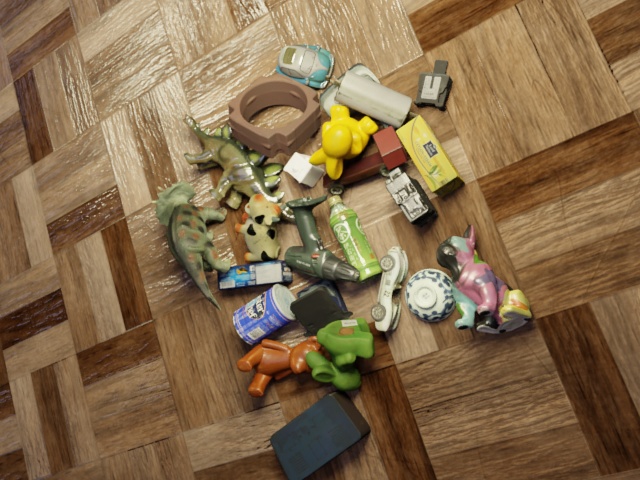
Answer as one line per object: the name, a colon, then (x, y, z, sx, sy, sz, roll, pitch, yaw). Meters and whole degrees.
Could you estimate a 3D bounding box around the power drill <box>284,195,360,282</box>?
power drill: (-0.003, -0.004, 1.295, 0.232, 0.086, 0.207, 2, 112, 47)

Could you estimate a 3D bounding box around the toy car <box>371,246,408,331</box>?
toy car: (0.166, 0.114, 1.255, 0.056, 0.073, 0.201, 11, 92, 29)

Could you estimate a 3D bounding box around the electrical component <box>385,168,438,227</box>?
electrical component: (0.206, -0.100, 1.229, 0.058, 0.115, 0.134, -35, 75, 17)

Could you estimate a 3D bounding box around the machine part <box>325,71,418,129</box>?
machine part: (0.123, -0.324, 1.244, 0.243, 0.079, 0.079, 22, 97, -2)

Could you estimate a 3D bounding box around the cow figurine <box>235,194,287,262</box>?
cow figurine: (-0.143, -0.029, 1.361, 0.127, 0.085, 0.194, 5, 129, 17)

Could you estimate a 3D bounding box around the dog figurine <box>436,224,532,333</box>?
dog figurine: (0.345, 0.079, 1.160, 0.108, 0.191, 0.219, 127, 146, -51)

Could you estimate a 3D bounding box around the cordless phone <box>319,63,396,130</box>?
cordless phone: (0.103, -0.322, 1.319, 0.146, 0.089, 0.184, -38, 91, 17)

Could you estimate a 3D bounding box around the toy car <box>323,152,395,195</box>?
toy car: (0.100, -0.169, 1.308, 0.202, 0.053, 0.089, -20, 50, 23)

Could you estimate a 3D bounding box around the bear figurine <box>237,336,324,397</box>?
bear figurine: (-0.084, 0.311, 1.334, 0.196, 0.132, 0.120, -5, 114, 28)

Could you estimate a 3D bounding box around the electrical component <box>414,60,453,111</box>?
electrical component: (0.270, -0.366, 1.255, 0.075, 0.047, 0.119, 18, 96, 24)

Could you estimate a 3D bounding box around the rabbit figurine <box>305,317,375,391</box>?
rabbit figurine: (0.052, 0.287, 1.261, 0.159, 0.121, 0.170, -7, 111, -13)

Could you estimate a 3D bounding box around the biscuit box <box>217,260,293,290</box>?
biscuit box: (-0.174, 0.093, 1.419, 0.203, 0.062, 0.059, -8, 84, 24)

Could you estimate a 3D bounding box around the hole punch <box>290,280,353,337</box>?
hole punch: (0.001, 0.163, 1.332, 0.142, 0.092, 0.115, -30, 105, 17)

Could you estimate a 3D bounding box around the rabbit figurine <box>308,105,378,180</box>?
rabbit figurine: (0.040, -0.228, 1.235, 0.122, 0.173, 0.162, 36, 106, -1)

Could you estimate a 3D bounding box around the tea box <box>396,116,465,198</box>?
tea box: (0.252, -0.188, 1.224, 0.068, 0.098, 0.169, -32, 72, 20)

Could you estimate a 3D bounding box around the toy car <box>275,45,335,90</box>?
toy car: (-0.050, -0.457, 1.378, 0.162, 0.103, 0.109, 22, 95, 22)

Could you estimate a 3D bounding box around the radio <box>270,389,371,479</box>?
radio: (-0.004, 0.476, 1.312, 0.229, 0.073, 0.131, -41, 71, 16)

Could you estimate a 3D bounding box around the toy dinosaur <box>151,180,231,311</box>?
toy dinosaur: (-0.341, -0.008, 1.402, 0.131, 0.192, 0.405, -48, 40, 26)

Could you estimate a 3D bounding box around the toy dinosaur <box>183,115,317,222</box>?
toy dinosaur: (-0.206, -0.181, 1.432, 0.198, 0.105, 0.471, -44, 79, 12)

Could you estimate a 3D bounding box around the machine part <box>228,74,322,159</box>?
machine part: (-0.113, -0.313, 1.358, 0.202, 0.087, 0.201, 30, 63, 23)
